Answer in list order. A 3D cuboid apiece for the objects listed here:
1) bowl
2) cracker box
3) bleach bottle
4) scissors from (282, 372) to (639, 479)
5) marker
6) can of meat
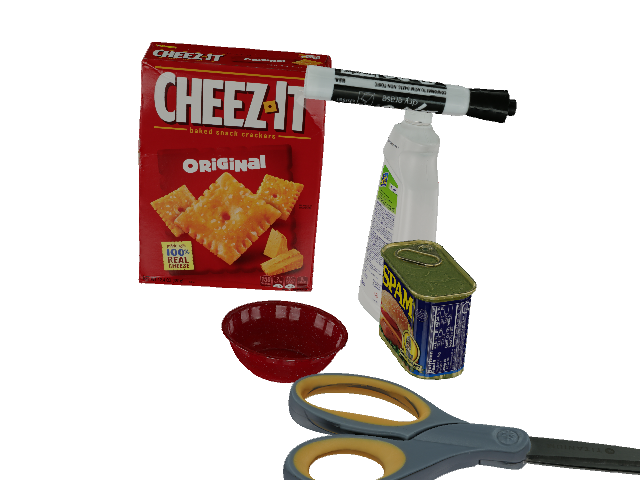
[{"bbox_3d":[-0.047,0.136,1.363,0.162,0.055,0.162,5,22,-2],"label":"bowl"},{"bbox_3d":[-0.080,-0.062,0.968,0.164,0.214,0.072,4,24,-2],"label":"cracker box"},{"bbox_3d":[0.100,-0.031,1.229,0.068,0.251,0.103,-2,21,-24],"label":"bleach bottle"},{"bbox_3d":[0.071,0.102,0.479,0.202,0.016,0.096,13,32,22],"label":"scissors"},{"bbox_3d":[0.051,-0.082,0.603,0.121,0.020,0.020,6,-1,-6],"label":"marker"},{"bbox_3d":[0.088,0.059,0.911,0.057,0.084,0.102,-7,27,-17],"label":"can of meat"}]
